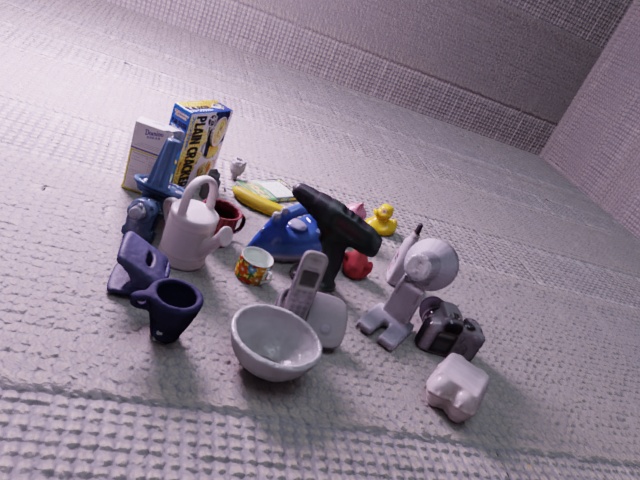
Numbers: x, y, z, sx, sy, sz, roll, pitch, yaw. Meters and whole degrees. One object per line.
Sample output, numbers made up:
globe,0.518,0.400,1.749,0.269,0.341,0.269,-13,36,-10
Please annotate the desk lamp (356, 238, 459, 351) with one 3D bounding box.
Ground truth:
desk lamp,0.202,0.105,1.246,0.117,0.213,0.204,34,28,18

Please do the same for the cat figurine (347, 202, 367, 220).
cat figurine,0.076,-0.057,1.545,0.067,0.117,0.128,40,30,29

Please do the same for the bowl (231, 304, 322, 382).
bowl,-0.085,0.192,1.001,0.167,0.074,0.167,19,27,-10

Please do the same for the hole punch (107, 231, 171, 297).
hole punch,-0.324,0.047,1.048,0.101,0.091,0.108,16,27,-16

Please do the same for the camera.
camera,0.288,0.186,1.296,0.143,0.101,0.136,17,27,-15

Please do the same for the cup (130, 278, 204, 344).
cup,-0.262,0.124,0.954,0.118,0.095,0.091,7,31,-32

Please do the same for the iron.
iron,-0.060,-0.032,1.359,0.259,0.141,0.118,-8,40,-47

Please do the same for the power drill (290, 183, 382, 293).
power drill,0.012,0.005,1.276,0.229,0.208,0.075,24,26,0

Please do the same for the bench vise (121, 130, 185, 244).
bench vise,-0.326,-0.110,1.190,0.122,0.219,0.207,14,28,-20

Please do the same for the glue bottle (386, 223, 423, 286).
glue bottle,0.218,0.030,1.441,0.037,0.173,0.078,21,26,-7

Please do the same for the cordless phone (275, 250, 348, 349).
cordless phone,-0.002,0.112,1.093,0.148,0.185,0.094,14,28,-21

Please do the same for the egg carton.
egg carton,0.271,0.288,1.129,0.107,0.069,0.151,33,28,17

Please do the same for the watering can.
watering can,-0.248,-0.039,1.154,0.173,0.194,0.101,26,26,2

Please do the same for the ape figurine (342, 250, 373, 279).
ape figurine,0.096,0.045,1.403,0.077,0.092,0.076,33,28,17

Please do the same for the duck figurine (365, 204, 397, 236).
duck figurine,0.190,-0.065,1.693,0.105,0.086,0.077,8,31,-30
